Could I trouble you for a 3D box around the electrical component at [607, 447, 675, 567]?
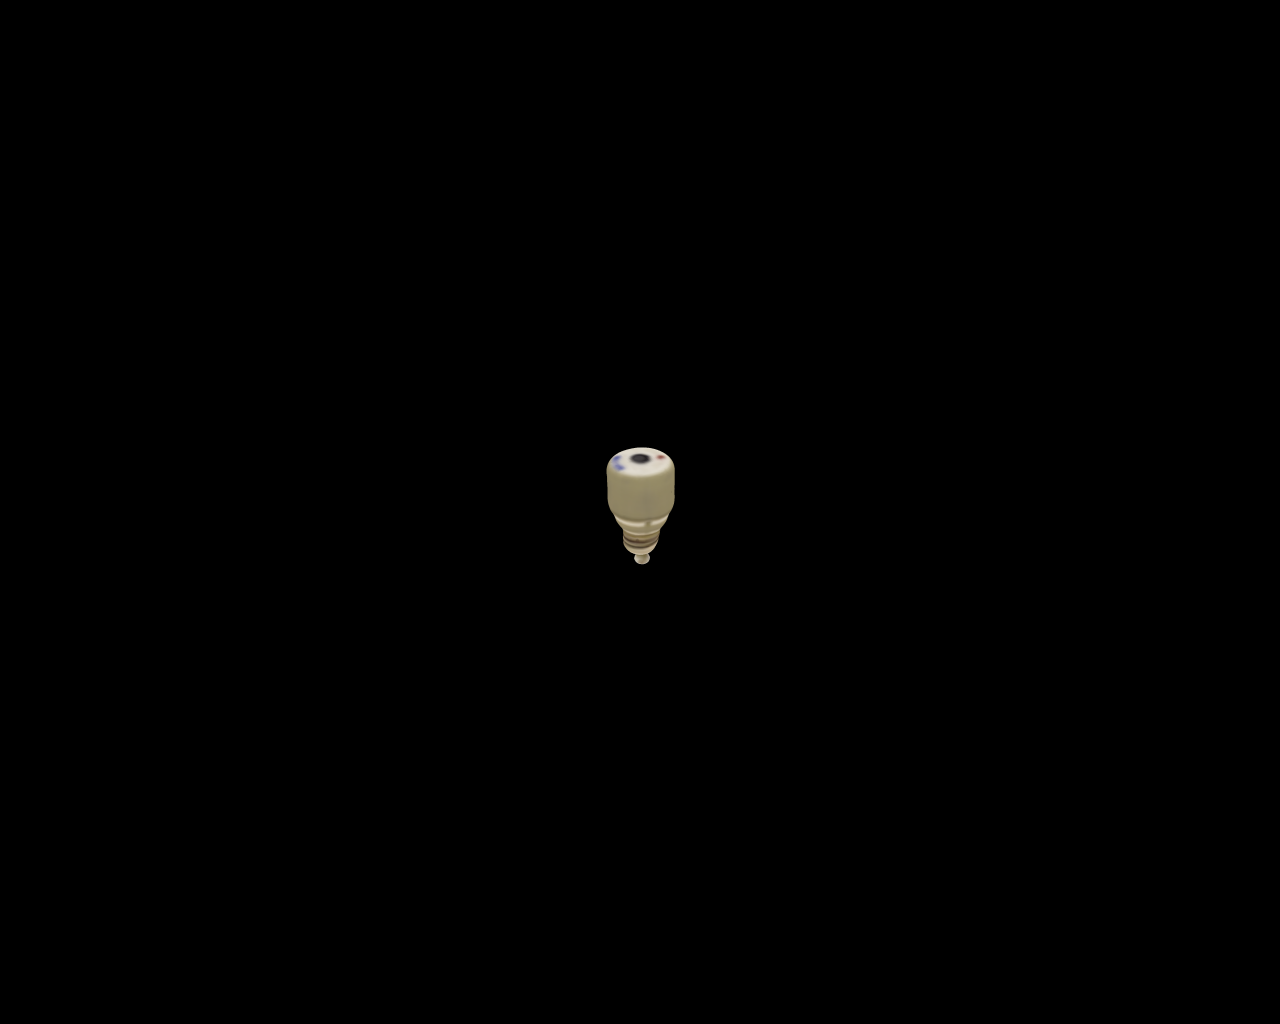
[{"bbox_3d":[0.001,-0.003,0.650,0.040,0.078,0.040,0,31,0],"label":"electrical component"}]
